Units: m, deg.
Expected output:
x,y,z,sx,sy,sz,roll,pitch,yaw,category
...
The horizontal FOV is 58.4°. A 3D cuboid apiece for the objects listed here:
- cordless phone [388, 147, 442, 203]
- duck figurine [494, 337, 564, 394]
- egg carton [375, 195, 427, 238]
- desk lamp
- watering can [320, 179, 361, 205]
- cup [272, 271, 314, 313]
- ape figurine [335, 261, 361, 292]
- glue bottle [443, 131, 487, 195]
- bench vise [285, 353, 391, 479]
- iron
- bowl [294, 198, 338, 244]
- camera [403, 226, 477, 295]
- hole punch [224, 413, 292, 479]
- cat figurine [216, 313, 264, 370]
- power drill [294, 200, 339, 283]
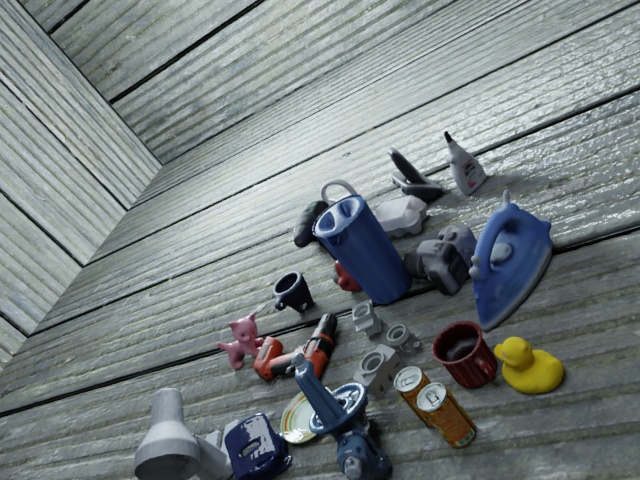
x,y,z,sx,sy,sz,roll,pitch,yaw,category
0.229,-0.185,1.518,0.094,0.185,0.147,-38,27,-1,cordless phone
0.326,0.191,0.911,0.104,0.086,0.078,0,45,51,duck figurine
0.202,-0.056,1.476,0.150,0.069,0.107,-13,35,40,egg carton
-0.266,0.411,1.152,0.118,0.214,0.203,-31,27,14,desk lamp
0.075,-0.080,1.531,0.101,0.194,0.172,-32,27,12,watering can
-0.065,0.150,1.451,0.091,0.095,0.118,-14,35,39,cup
0.069,0.080,1.400,0.078,0.092,0.076,-44,27,-12,ape figurine
0.345,-0.197,1.407,0.078,0.173,0.037,-45,28,-14,glue bottle
0.035,0.291,0.962,0.121,0.220,0.206,-42,27,-7,bench vise
0.338,0.032,1.087,0.118,0.142,0.259,-2,43,50,iron
0.010,-0.042,1.687,0.167,0.075,0.167,-29,28,17,bowl
0.250,0.034,1.239,0.136,0.101,0.143,-1,45,51,camera
-0.123,0.409,1.116,0.108,0.091,0.101,-35,27,6,hole punch
-0.200,0.246,1.440,0.127,0.118,0.067,-33,27,9,cat figurine
0.013,0.005,1.456,0.075,0.209,0.229,-27,29,21,power drill
